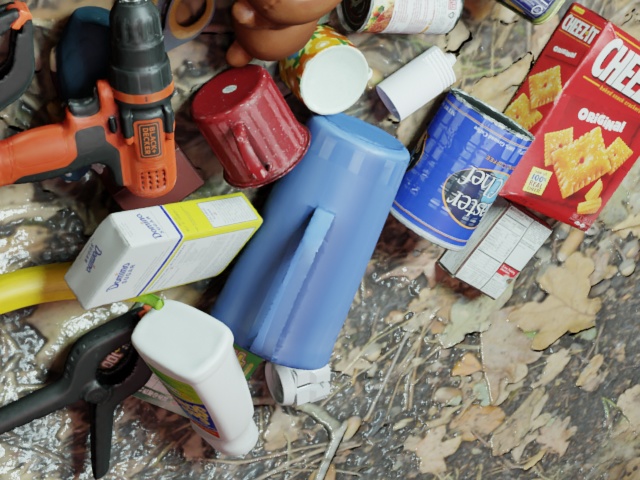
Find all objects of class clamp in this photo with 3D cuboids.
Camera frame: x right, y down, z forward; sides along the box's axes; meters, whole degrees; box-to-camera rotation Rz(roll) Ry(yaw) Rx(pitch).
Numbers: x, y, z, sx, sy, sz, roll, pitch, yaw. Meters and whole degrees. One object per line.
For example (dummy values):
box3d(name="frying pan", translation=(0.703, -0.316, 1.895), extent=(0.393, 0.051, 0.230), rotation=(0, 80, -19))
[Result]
box3d(name="clamp", translation=(-0.228, 0.157, 1.093), extent=(0.210, 0.036, 0.164), rotation=(-46, 133, 5))
box3d(name="clamp", translation=(-0.299, -0.125, 0.878), extent=(0.120, 0.039, 0.171), rotation=(15, 110, -42))

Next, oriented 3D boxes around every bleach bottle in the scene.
box3d(name="bleach bottle", translation=(-0.110, 0.163, 1.105), extent=(0.068, 0.103, 0.251), rotation=(-52, 148, -23))

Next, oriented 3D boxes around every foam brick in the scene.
box3d(name="foam brick", translation=(-0.157, -0.058, 0.992), extent=(0.078, 0.053, 0.051), rotation=(-36, 132, -2))

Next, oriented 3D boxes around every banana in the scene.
box3d(name="banana", translation=(-0.250, 0.046, 1.003), extent=(0.197, 0.070, 0.037), rotation=(-4, 111, -21))

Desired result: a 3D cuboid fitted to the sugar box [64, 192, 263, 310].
box3d(name="sugar box", translation=(-0.143, 0.007, 0.993), extent=(0.175, 0.048, 0.093), rotation=(-10, 148, -51))

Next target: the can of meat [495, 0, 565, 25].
box3d(name="can of meat", translation=(0.175, -0.258, 1.007), extent=(0.083, 0.102, 0.057), rotation=(25, 107, -36))

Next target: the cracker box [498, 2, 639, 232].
box3d(name="cracker box", translation=(0.289, -0.128, 1.179), extent=(0.163, 0.072, 0.214), rotation=(20, 109, -37))

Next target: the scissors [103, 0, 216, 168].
box3d(name="scissors", translation=(-0.146, -0.156, 0.956), extent=(0.096, 0.016, 0.202), rotation=(-5, 124, -26))

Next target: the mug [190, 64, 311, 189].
box3d(name="mug", translation=(-0.066, -0.100, 0.976), extent=(0.093, 0.117, 0.081), rotation=(-23, 127, 12))

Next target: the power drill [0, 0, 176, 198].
box3d(name="power drill", translation=(-0.209, -0.105, 0.859), extent=(0.187, 0.057, 0.184), rotation=(-9, 128, -11))

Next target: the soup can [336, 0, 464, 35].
box3d(name="soup can", translation=(0.075, -0.226, 0.995), extent=(0.102, 0.069, 0.068), rotation=(-4, 123, -27))

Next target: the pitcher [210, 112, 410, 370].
box3d(name="pitcher", translation=(-0.007, 0.001, 1.055), extent=(0.144, 0.149, 0.243), rotation=(10, 112, -41))

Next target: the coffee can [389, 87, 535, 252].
box3d(name="coffee can", translation=(0.143, -0.073, 1.115), extent=(0.102, 0.103, 0.140), rotation=(18, 111, -37))

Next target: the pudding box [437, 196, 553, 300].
box3d(name="pudding box", translation=(0.205, 0.007, 1.248), extent=(0.089, 0.039, 0.113), rotation=(28, 103, -39))
